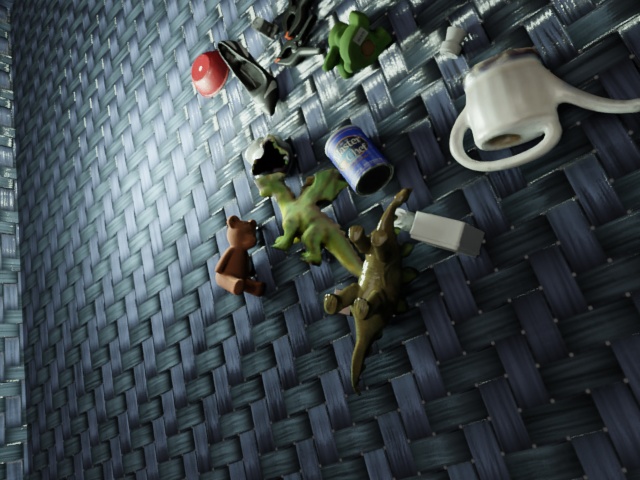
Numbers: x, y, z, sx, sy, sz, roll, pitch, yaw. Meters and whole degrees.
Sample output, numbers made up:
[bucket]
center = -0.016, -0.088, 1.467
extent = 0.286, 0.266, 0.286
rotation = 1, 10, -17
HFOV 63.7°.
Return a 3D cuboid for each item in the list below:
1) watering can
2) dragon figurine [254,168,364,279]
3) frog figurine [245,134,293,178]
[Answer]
[watering can]
center = 0.396, -0.258, 0.959
extent = 0.344, 0.103, 0.227
rotation = -19, 70, 36
[dragon figurine]
center = 0.004, -0.063, 1.250
extent = 0.412, 0.121, 0.243
rotation = 20, 88, 24
[frog figurine]
center = -0.141, -0.220, 1.408
extent = 0.160, 0.123, 0.137
rotation = -157, 71, -75
